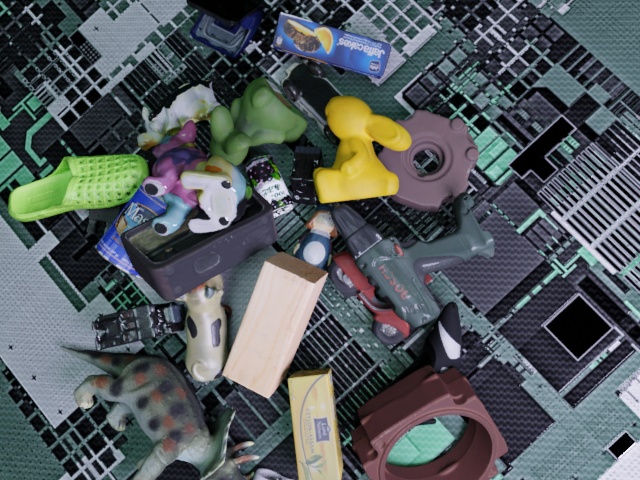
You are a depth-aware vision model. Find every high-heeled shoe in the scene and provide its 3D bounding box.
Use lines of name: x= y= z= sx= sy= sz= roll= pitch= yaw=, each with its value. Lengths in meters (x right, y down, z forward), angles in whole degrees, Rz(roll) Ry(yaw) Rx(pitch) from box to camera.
high-heeled shoe: x=0.138 y=0.210 z=0.865 sx=0.145 sy=0.086 sz=0.248 roll=6 pitch=101 yaw=-10

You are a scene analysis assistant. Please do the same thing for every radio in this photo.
radio: x=-0.190 y=-0.005 z=0.879 sx=0.229 sy=0.073 sz=0.131 roll=-31 pitch=45 yaw=-23

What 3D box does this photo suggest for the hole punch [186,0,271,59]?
hole punch: x=-0.173 y=-0.412 z=0.994 sx=0.142 sy=0.092 sz=0.116 roll=29 pitch=57 yaw=11

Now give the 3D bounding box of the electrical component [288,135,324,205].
electrical component: x=-0.020 y=-0.128 z=0.938 sx=0.048 sy=0.074 sz=0.119 roll=7 pitch=55 yaw=9

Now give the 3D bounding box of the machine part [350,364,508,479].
machine part: x=0.166 y=0.308 z=0.817 sx=0.201 sy=0.087 sz=0.200 roll=-33 pitch=114 yaw=1

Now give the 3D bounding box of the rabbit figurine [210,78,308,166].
rabbit figurine: x=-0.125 y=-0.185 z=0.933 sx=0.170 sy=0.159 sz=0.121 roll=-42 pitch=91 yaw=15

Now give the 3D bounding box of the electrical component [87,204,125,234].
electrical component: x=-0.399 y=-0.054 z=0.998 sx=0.063 sy=0.021 sz=0.094 roll=11 pitch=85 yaw=8

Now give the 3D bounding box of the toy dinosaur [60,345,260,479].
toy dinosaur: x=-0.271 y=0.277 z=0.904 sx=0.192 sy=0.131 sz=0.405 roll=-39 pitch=76 yaw=-12

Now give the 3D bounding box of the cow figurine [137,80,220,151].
cow figurine: x=-0.264 y=-0.230 z=0.981 sx=0.167 sy=0.068 sz=0.098 roll=-24 pitch=76 yaw=0

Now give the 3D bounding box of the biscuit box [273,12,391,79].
biscuit box: x=0.022 y=-0.339 z=0.945 sx=0.203 sy=0.063 sz=0.059 roll=15 pitch=103 yaw=-2

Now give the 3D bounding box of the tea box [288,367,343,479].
tea box: x=-0.006 y=0.300 z=0.877 sx=0.068 sy=0.098 sz=0.169 roll=-7 pitch=81 yaw=5

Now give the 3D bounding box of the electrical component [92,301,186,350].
electrical component: x=-0.300 y=0.142 z=0.918 sx=0.134 sy=0.115 sz=0.058 roll=-14 pitch=86 yaw=4

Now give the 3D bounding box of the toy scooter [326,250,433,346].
toy scooter: x=0.107 y=0.073 z=0.903 sx=0.135 sy=0.075 sz=0.184 roll=-40 pitch=84 yaw=0

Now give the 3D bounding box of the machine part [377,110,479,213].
machine part: x=0.183 y=-0.136 z=0.929 sx=0.179 sy=0.056 sz=0.179 roll=-1 pitch=84 yaw=7

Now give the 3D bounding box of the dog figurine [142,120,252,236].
dog figurine: x=-0.200 y=-0.114 z=0.875 sx=0.192 sy=0.108 sz=0.219 roll=-5 pitch=38 yaw=4

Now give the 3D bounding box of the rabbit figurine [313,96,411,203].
rabbit figurine: x=0.059 y=-0.150 z=0.864 sx=0.162 sy=0.122 sz=0.173 roll=-10 pitch=89 yaw=23

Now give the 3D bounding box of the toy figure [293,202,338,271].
toy figure: x=-0.001 y=-0.002 z=0.934 sx=0.064 sy=0.058 sz=0.154 roll=22 pitch=83 yaw=-31

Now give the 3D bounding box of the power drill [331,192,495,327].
power drill: x=0.154 y=0.003 z=0.845 sx=0.207 sy=0.086 sz=0.232 roll=-27 pitch=81 yaw=-13

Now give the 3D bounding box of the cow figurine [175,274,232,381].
cow figurine: x=-0.194 y=0.139 z=0.901 sx=0.086 sy=0.127 sz=0.194 roll=-2 pitch=86 yaw=3

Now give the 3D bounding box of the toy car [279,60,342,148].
toy car: x=0.009 y=-0.240 z=0.959 sx=0.073 sy=0.056 sz=0.202 roll=-41 pitch=78 yaw=-6
